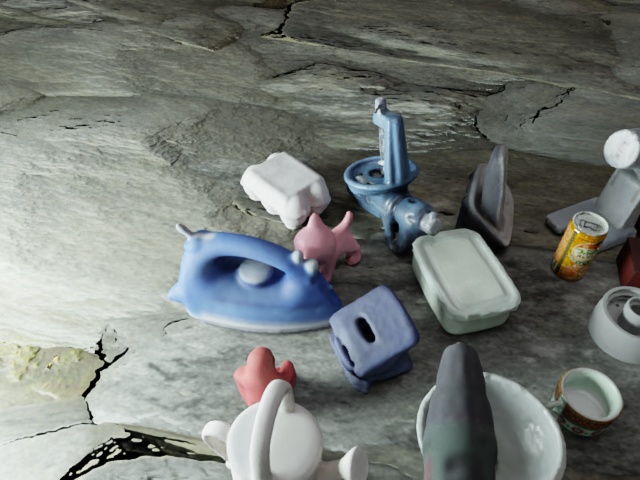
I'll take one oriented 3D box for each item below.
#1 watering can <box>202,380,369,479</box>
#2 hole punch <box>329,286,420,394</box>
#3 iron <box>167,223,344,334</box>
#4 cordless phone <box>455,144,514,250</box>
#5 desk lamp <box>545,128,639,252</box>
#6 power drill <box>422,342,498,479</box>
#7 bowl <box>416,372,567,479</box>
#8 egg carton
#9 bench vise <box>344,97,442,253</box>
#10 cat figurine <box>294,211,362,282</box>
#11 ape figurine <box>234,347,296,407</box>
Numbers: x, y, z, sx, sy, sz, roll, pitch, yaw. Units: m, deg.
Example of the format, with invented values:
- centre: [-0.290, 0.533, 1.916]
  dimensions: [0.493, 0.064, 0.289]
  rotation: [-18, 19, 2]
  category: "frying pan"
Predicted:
- centre: [-0.039, 0.219, 0.600]
  dimensions: [0.173, 0.194, 0.101]
  rotation: [-3, 46, -5]
  category: "watering can"
- centre: [0.069, 0.130, 0.763]
  dimensions: [0.101, 0.091, 0.108]
  rotation: [-16, 49, -17]
  category: "hole punch"
- centre: [-0.082, 0.046, 0.803]
  dimensions: [0.258, 0.141, 0.118]
  rotation: [9, 46, 6]
  category: "iron"
- centre: [0.283, -0.091, 0.921]
  dimensions: [0.094, 0.185, 0.147]
  rotation: [12, 47, 9]
  category: "cordless phone"
- centre: [0.501, -0.097, 0.917]
  dimensions: [0.203, 0.214, 0.117]
  rotation: [-18, 49, -19]
  category: "desk lamp"
- centre: [0.124, 0.248, 0.569]
  dimensions: [0.075, 0.208, 0.229]
  rotation: [6, 46, 3]
  category: "power drill"
- centre: [0.191, 0.244, 0.669]
  dimensions: [0.167, 0.075, 0.167]
  rotation: [1, 46, -1]
  category: "bowl"
- centre: [-0.058, -0.088, 0.984]
  dimensions: [0.107, 0.069, 0.150]
  rotation: [-35, 56, -30]
  category: "egg carton"
- centre: [0.128, -0.104, 0.903]
  dimensions: [0.206, 0.220, 0.122]
  rotation: [32, 53, 26]
  category: "bench vise"
- centre: [0.008, 0.003, 0.865]
  dimensions: [0.067, 0.118, 0.128]
  rotation: [35, 54, 28]
  category: "cat figurine"
- centre: [-0.070, 0.169, 0.719]
  dimensions: [0.077, 0.092, 0.076]
  rotation: [7, 46, 5]
  category: "ape figurine"
